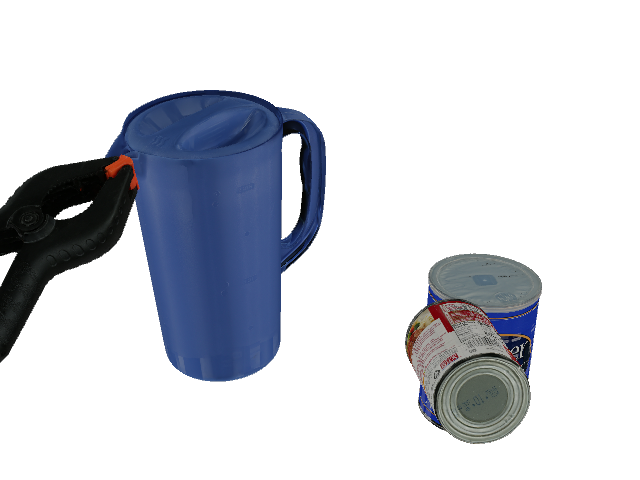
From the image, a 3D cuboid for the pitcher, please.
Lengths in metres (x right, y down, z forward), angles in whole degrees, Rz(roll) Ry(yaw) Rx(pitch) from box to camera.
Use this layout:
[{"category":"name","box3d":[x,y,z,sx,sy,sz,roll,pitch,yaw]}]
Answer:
[{"category":"pitcher","box3d":[-0.084,-0.002,0.937,0.149,0.243,0.144,10,34,18]}]

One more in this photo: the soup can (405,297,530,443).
[{"category":"soup can","box3d":[0.103,0.090,0.755,0.068,0.068,0.102,0,18,-7]}]

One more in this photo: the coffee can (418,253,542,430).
[{"category":"coffee can","box3d":[0.147,0.097,0.997,0.103,0.140,0.103,1,26,-1]}]

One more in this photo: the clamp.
[{"category":"clamp","box3d":[-0.195,-0.004,0.687,0.120,0.039,0.171,32,55,18]}]
